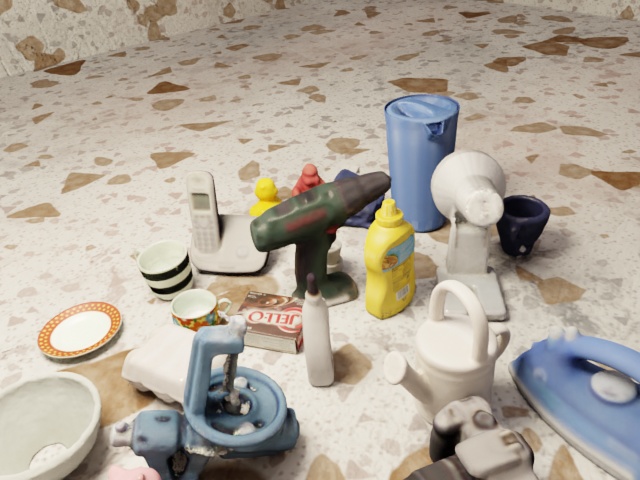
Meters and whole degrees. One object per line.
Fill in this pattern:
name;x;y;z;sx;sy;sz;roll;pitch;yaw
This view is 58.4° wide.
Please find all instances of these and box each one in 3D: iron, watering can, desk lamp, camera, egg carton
iron;0.341;0.173;0.680;0.119;0.142;0.257;-29;40;-31
watering can;0.162;0.140;0.704;0.100;0.194;0.173;24;43;36
desk lamp;0.242;-0.016;0.908;0.118;0.214;0.203;-2;34;5
camera;0.152;0.250;0.625;0.137;0.101;0.142;-15;35;-14
egg carton;-0.196;0.179;0.804;0.150;0.069;0.107;13;38;25

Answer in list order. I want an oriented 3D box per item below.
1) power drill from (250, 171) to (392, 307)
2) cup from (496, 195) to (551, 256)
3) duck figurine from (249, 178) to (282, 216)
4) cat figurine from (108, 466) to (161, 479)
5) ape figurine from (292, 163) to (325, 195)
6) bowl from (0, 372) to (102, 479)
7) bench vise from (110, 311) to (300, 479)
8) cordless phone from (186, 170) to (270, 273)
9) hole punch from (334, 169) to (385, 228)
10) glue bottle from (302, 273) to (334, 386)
power drill;0.008;0.003;0.914;0.230;0.209;0.075;-14;35;-14
cup;0.344;-0.012;0.995;0.091;0.095;0.118;13;38;24
duck figurine;-0.109;-0.082;1.167;0.077;0.086;0.104;0;34;7
cat figurine;-0.182;0.293;0.589;0.067;0.118;0.127;-15;35;-15
ape figurine;-0.021;-0.116;1.200;0.077;0.092;0.076;0;34;8
bowl;-0.349;0.250;0.714;0.167;0.075;0.167;-3;34;3
bench vise;-0.130;0.190;0.645;0.208;0.220;0.121;-22;37;-23
cordless phone;-0.165;-0.034;1.012;0.147;0.185;0.094;1;34;9
hole punch;0.076;-0.086;1.144;0.101;0.091;0.109;6;35;16
glue bottle;-0.005;0.115;0.781;0.037;0.173;0.078;-4;34;2
